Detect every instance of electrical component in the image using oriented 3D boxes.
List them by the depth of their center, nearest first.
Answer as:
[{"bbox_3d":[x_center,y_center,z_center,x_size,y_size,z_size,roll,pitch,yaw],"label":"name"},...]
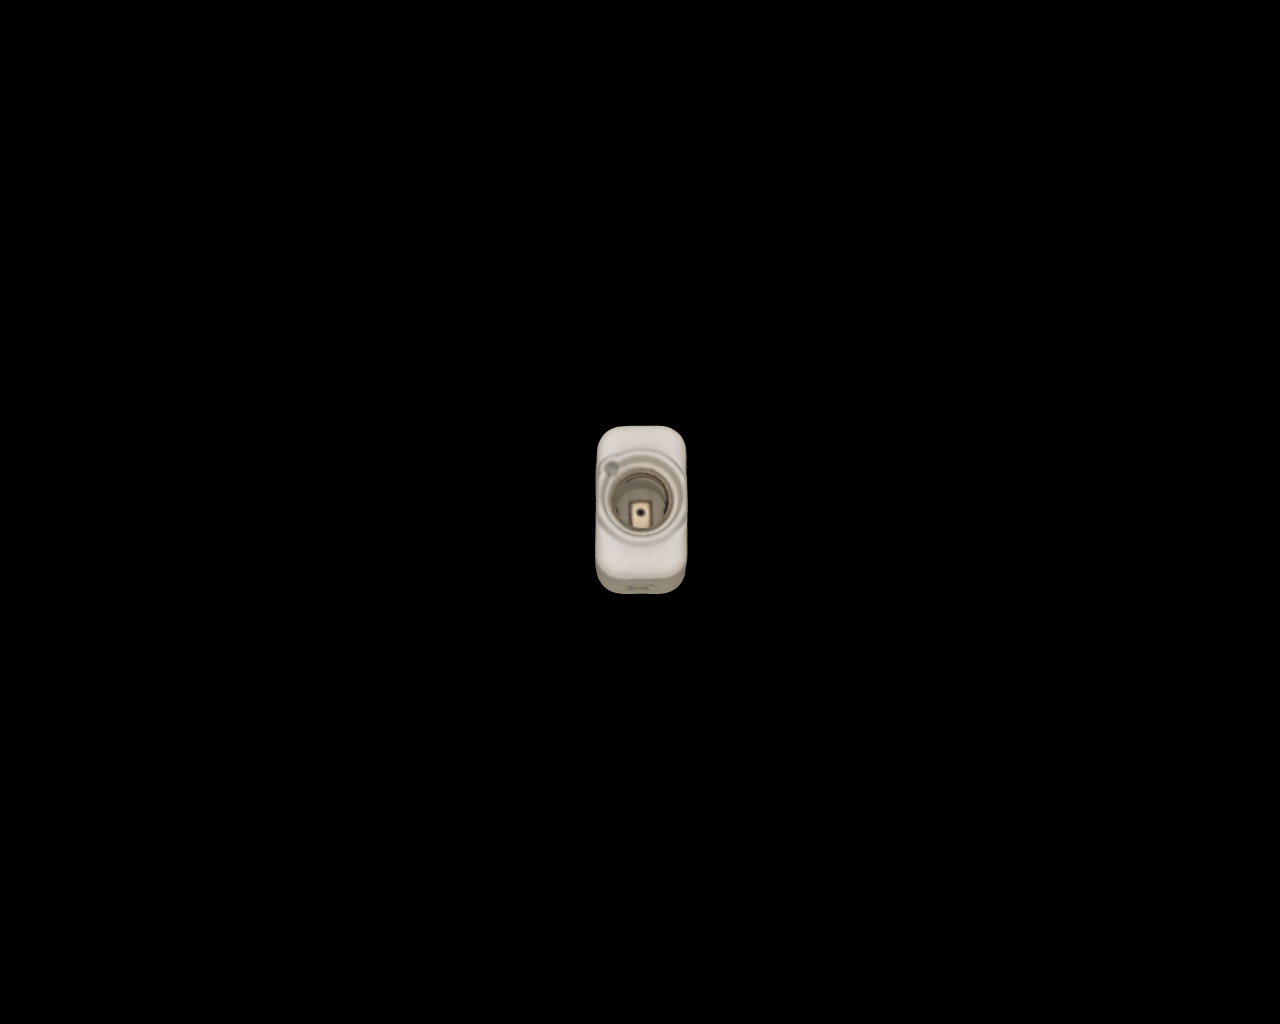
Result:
[{"bbox_3d":[0.001,-0.003,0.650,0.054,0.095,0.059,0,-15,0],"label":"electrical component"}]
